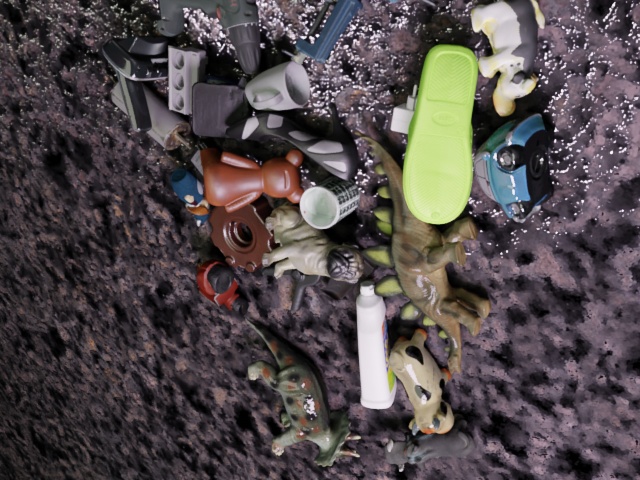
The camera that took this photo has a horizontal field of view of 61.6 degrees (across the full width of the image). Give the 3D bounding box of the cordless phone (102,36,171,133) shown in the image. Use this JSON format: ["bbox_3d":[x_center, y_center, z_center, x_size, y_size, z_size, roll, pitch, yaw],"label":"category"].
[{"bbox_3d":[-0.350,-0.316,1.092,0.089,0.146,0.184,-1,108,23],"label":"cordless phone"}]

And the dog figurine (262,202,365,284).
[{"bbox_3d":[-0.001,0.000,1.055,0.191,0.121,0.172,-1,78,15],"label":"dog figurine"}]

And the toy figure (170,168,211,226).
[{"bbox_3d":[-0.279,-0.091,1.185,0.058,0.064,0.154,2,146,18],"label":"toy figure"}]

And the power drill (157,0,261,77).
[{"bbox_3d":[-0.208,-0.423,1.004,0.208,0.086,0.231,10,114,31],"label":"power drill"}]

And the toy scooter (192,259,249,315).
[{"bbox_3d":[-0.245,0.098,1.243,0.135,0.075,0.183,27,154,33],"label":"toy scooter"}]

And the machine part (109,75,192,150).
[{"bbox_3d":[-0.366,-0.275,1.165,0.243,0.079,0.079,40,125,10],"label":"machine part"}]

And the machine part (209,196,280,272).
[{"bbox_3d":[-0.162,-0.019,1.169,0.180,0.056,0.179,12,115,26],"label":"machine part"}]

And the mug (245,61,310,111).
[{"bbox_3d":[-0.087,-0.269,0.984,0.107,0.109,0.080,-2,135,35],"label":"mug"}]

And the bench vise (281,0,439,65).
[{"bbox_3d":[0.039,-0.373,0.840,0.224,0.129,0.240,40,108,19],"label":"bench vise"}]

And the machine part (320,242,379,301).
[{"bbox_3d":[0.058,0.072,1.090,0.084,0.039,0.139,41,124,4],"label":"machine part"}]

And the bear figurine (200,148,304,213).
[{"bbox_3d":[-0.134,-0.127,1.069,0.196,0.132,0.120,-11,111,-13],"label":"bear figurine"}]

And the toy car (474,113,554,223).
[{"bbox_3d":[0.296,-0.113,0.836,0.103,0.109,0.161,19,134,49],"label":"toy car"}]

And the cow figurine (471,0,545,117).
[{"bbox_3d":[0.285,-0.271,0.787,0.098,0.068,0.167,-11,106,27],"label":"cow figurine"}]

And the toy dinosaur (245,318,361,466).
[{"bbox_3d":[-0.041,0.355,1.231,0.192,0.131,0.404,-18,97,23],"label":"toy dinosaur"}]

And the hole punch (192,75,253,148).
[{"bbox_3d":[-0.191,-0.265,1.071,0.116,0.092,0.142,7,115,-4],"label":"hole punch"}]

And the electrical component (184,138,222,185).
[{"bbox_3d":[-0.228,-0.154,1.155,0.075,0.048,0.119,-37,88,37],"label":"electrical component"}]

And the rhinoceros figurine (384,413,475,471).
[{"bbox_3d":[0.225,0.421,1.100,0.190,0.112,0.073,-20,102,27],"label":"rhinoceros figurine"}]

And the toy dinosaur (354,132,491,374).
[{"bbox_3d":[0.177,0.024,0.959,0.199,0.105,0.470,-7,103,36],"label":"toy dinosaur"}]

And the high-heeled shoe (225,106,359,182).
[{"bbox_3d":[-0.053,-0.166,1.005,0.249,0.086,0.145,-7,90,15],"label":"high-heeled shoe"}]

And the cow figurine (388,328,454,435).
[{"bbox_3d":[0.200,0.287,1.045,0.085,0.127,0.195,-27,93,39],"label":"cow figurine"}]
